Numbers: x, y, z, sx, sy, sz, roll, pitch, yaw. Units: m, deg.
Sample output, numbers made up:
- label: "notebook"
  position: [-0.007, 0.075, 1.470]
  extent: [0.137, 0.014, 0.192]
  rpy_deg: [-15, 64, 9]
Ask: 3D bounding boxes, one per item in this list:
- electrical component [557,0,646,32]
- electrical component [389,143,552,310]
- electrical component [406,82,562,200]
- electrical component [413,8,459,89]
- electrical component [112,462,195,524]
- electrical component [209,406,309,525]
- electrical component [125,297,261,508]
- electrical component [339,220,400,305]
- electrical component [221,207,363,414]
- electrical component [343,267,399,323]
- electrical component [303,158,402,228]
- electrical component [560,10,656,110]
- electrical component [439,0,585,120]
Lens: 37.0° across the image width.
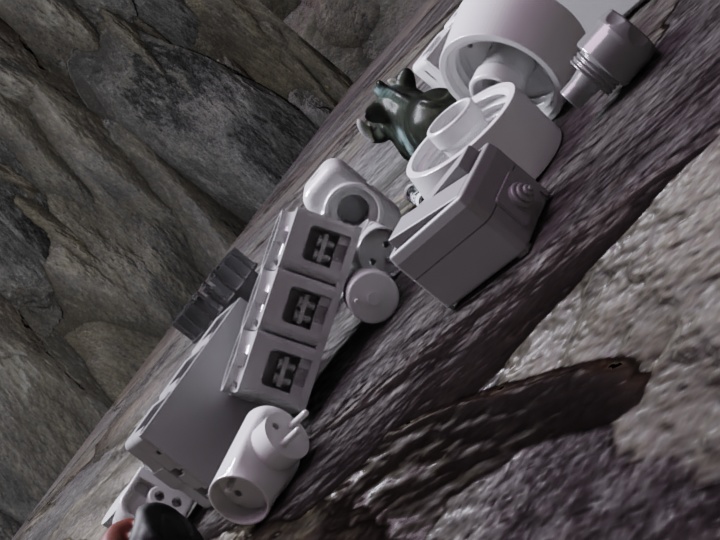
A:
- label: "electrical component"
  position: [0.169, -0.239, 0.852]
  extent: [0.109, 0.109, 0.056]
  rpy_deg: [-39, 13, 52]
- label: "electrical component"
  position: [0.069, -0.032, 0.671]
  extent: [0.096, 0.061, 0.061]
  rpy_deg: [-42, 13, 45]
- label: "electrical component"
  position: [0.082, -0.087, 0.766]
  extent: [0.108, 0.060, 0.108]
  rpy_deg: [-38, 18, 15]
- label: "electrical component"
  position: [0.132, -0.221, 1.016]
  extent: [0.150, 0.089, 0.062]
  rpy_deg: [-52, 9, -7]
- label: "electrical component"
  position: [-0.170, 0.192, 0.930]
  extent: [0.095, 0.054, 0.059]
  rpy_deg: [-61, 0, -39]
- label: "electrical component"
  position: [-0.061, 0.124, 0.740]
  extent: [0.079, 0.044, 0.077]
  rpy_deg: [-45, 11, 32]
- label: "electrical component"
  position: [-0.117, 0.113, 0.911]
  extent: [0.150, 0.089, 0.062]
  rpy_deg: [-57, 11, -32]
- label: "electrical component"
  position: [0.000, 0.000, 0.930]
  extent: [0.079, 0.044, 0.077]
  rpy_deg: [-53, 9, -9]
- label: "electrical component"
  position: [-0.057, 0.033, 0.856]
  extent: [0.089, 0.062, 0.150]
  rpy_deg: [144, 145, -76]
- label: "electrical component"
  position: [0.007, 0.018, 0.844]
  extent: [0.040, 0.040, 0.078]
  rpy_deg: [-51, 9, 0]
- label: "electrical component"
  position: [-0.007, -0.060, 1.037]
  extent: [0.053, 0.095, 0.059]
  rpy_deg: [-50, 10, 8]
- label: "electrical component"
  position: [0.157, -0.133, 0.697]
  extent: [0.062, 0.043, 0.043]
  rpy_deg: [-49, 9, 17]
- label: "electrical component"
  position: [0.112, -0.153, 0.809]
  extent: [0.060, 0.108, 0.108]
  rpy_deg: [-63, 13, -26]
